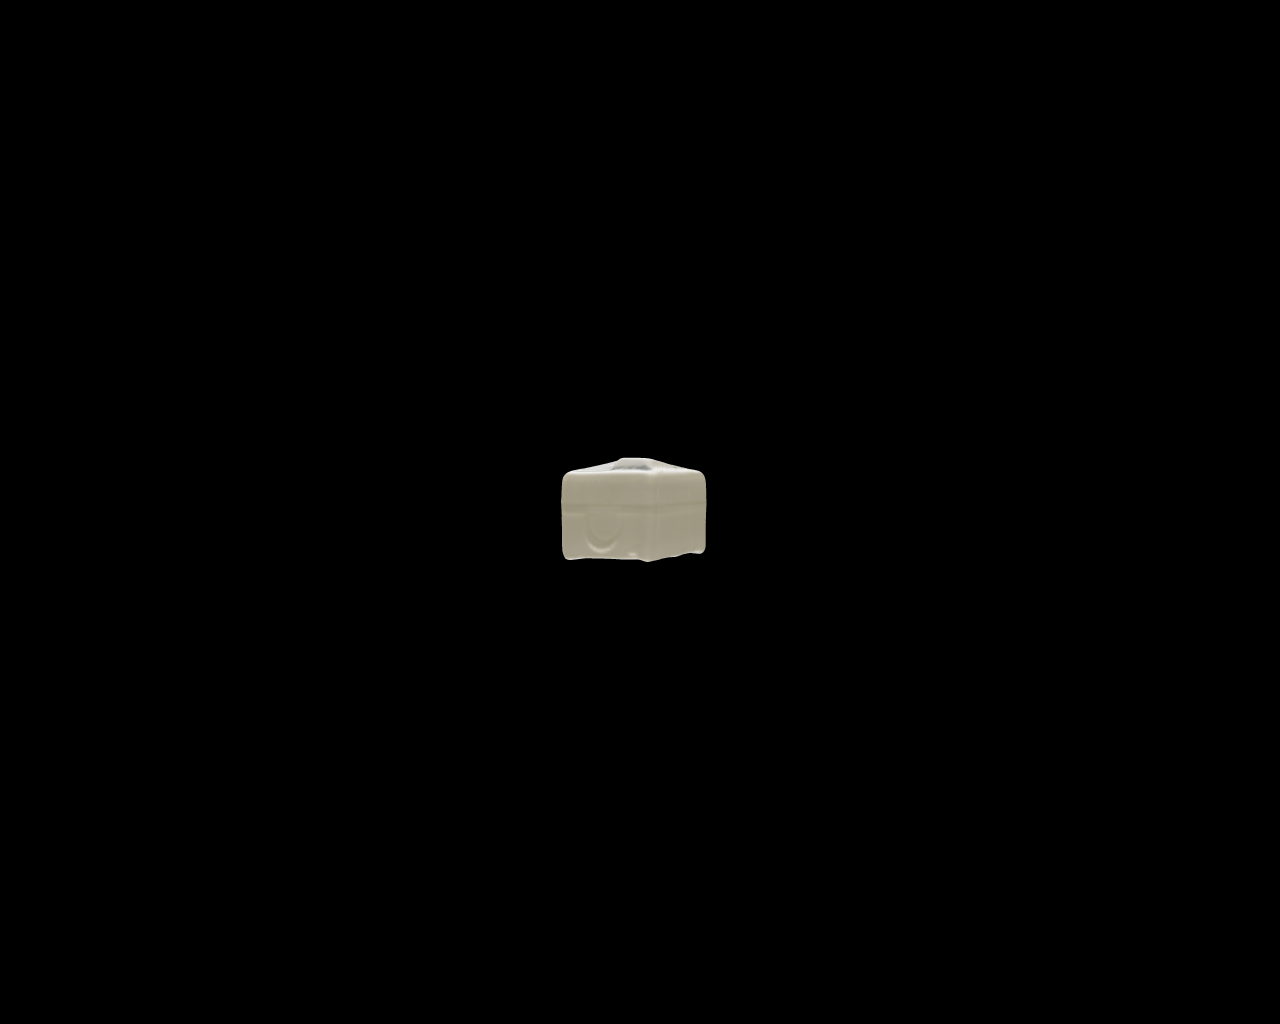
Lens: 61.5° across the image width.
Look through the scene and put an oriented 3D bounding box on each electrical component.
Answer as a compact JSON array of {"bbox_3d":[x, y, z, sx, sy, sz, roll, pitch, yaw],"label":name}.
[{"bbox_3d":[0.001,-0.003,0.650,0.062,0.061,0.096,1,3,28],"label":"electrical component"}]
